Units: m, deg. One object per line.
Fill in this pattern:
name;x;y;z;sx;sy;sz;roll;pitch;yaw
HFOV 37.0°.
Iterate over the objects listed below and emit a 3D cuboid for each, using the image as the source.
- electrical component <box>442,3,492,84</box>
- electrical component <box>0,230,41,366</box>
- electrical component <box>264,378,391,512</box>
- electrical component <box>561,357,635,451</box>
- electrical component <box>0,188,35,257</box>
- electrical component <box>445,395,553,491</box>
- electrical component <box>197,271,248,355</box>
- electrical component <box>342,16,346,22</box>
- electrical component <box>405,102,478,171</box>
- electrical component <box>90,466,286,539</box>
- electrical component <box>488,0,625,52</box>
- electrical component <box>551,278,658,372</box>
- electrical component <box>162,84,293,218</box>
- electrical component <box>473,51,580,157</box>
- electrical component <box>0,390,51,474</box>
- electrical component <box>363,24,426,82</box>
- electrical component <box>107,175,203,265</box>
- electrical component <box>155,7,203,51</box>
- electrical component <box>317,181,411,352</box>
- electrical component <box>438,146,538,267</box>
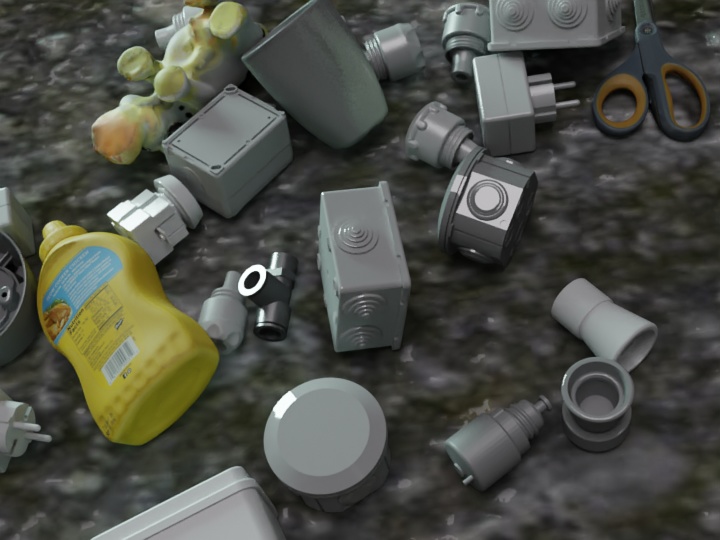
electrical component;0.087;-0.182;0.875;0.048;0.048;0.062;6;67;14
electrical component;-0.289;0.023;0.808;0.099;0.064;0.099;-5;58;8
electrical component;-0.019;0.116;0.708;0.080;0.051;0.080;-5;58;8
electrical component;0.152;0.087;0.690;0.045;0.055;0.045;-5;58;8
electrical component;-0.312;-0.042;0.863;0.083;0.047;0.075;-18;57;0
electrical component;0.091;0.109;0.697;0.078;0.040;0.040;-35;59;-12
electrical component;-0.098;0.029;0.786;0.035;0.035;0.061;3;57;12
electrical component;-0.038;-0.187;0.902;0.062;0.043;0.043;-12;57;5
electrical component;0.069;-0.097;0.827;0.062;0.048;0.048;30;69;18
electrical component;-0.104;0.179;0.670;0.113;0.078;0.057;-26;61;-6
electrical component;0.153;-0.201;0.837;0.100;0.048;0.100;3;19;26
electrical component;0.162;0.036;0.729;0.044;0.044;0.065;-38;55;-13
electrical component;-0.098;-0.095;0.851;0.062;0.061;0.096;31;61;26
electrical component;0.130;-0.131;0.833;0.077;0.047;0.065;-8;58;6
electrical component;-0.253;0.109;0.748;0.077;0.065;0.047;6;60;14
electrical component;0.019;-0.174;0.883;0.062;0.043;0.043;-20;57;1
electrical component;-0.156;-0.041;0.831;0.055;0.048;0.066;-41;39;-16
electrical component;-0.146;-0.208;0.935;0.062;0.043;0.043;-16;57;3
electrical component;0.000;0.000;0.748;0.048;0.099;0.099;-6;57;-8
electrical component;0.091;-0.044;0.769;0.051;0.080;0.080;21;65;16
